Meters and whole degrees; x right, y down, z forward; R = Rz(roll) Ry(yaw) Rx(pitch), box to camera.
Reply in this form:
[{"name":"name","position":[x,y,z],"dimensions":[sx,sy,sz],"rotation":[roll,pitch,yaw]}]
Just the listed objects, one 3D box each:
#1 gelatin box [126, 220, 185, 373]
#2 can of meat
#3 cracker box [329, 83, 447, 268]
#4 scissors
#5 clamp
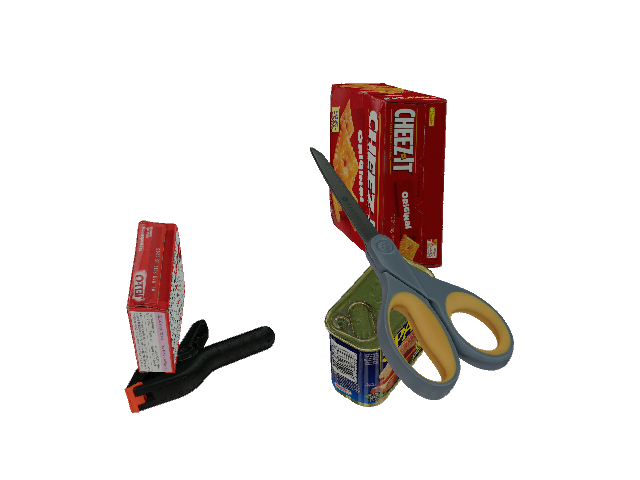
[{"name":"gelatin box","position":[-0.116,0.041,0.753],"dimensions":[0.030,0.073,0.089],"rotation":[2,-36,-1]},{"name":"can of meat","position":[0.050,0.076,0.887],"dimensions":[0.057,0.084,0.102],"rotation":[27,53,25]},{"name":"cracker box","position":[0.064,-0.074,1.106],"dimensions":[0.072,0.164,0.214],"rotation":[-3,13,-11]},{"name":"scissors","position":[0.058,0.014,0.679],"dimensions":[0.096,0.202,0.016],"rotation":[3,-43,-22]},{"name":"clamp","position":[-0.130,0.129,1.128],"dimensions":[0.120,0.039,0.171],"rotation":[-9,20,36]}]
